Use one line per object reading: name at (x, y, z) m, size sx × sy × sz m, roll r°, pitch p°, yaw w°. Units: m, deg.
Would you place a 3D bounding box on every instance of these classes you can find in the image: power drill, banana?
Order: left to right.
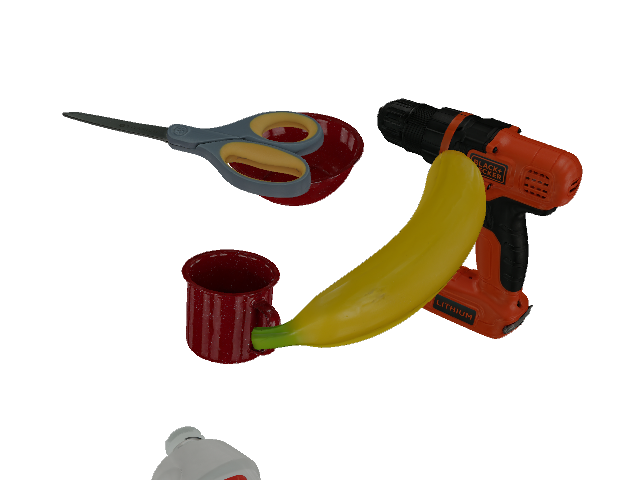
banana at (0.047, 0.001, 0.573) m, size 0.070 × 0.037 × 0.197 m, roll 19°, pitch 41°, yaw 32°
power drill at (0.123, -0.020, 0.918) m, size 0.185 × 0.188 × 0.057 m, roll 25°, pitch 40°, yaw 30°

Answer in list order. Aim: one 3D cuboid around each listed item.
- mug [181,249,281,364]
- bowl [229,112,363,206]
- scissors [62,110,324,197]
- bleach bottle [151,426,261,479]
mug at (-0.079, 0.069, 1.023) m, size 0.117 × 0.081 × 0.093 m, roll 27°, pitch 33°, yaw 37°
bowl at (-0.030, -0.088, 1.255) m, size 0.162 × 0.055 × 0.162 m, roll -2°, pitch 36°, yaw 1°
scissors at (-0.085, -0.083, 0.788) m, size 0.202 × 0.016 × 0.096 m, roll 24°, pitch 47°, yaw 25°
bleach bottle at (-0.067, 0.215, 0.715) m, size 0.102 × 0.068 × 0.251 m, roll -15°, pitch 33°, yaw -16°
